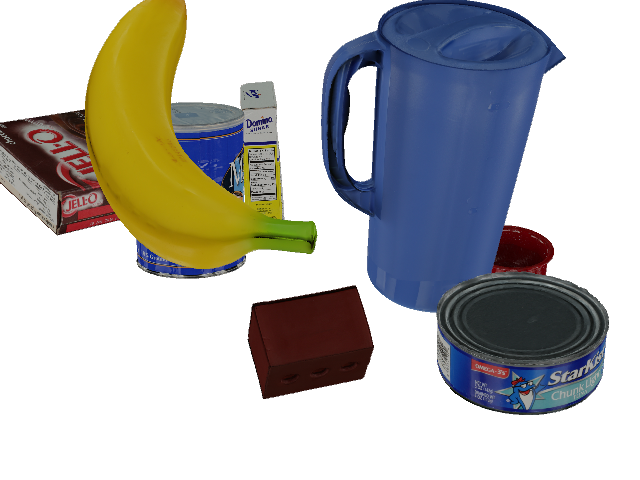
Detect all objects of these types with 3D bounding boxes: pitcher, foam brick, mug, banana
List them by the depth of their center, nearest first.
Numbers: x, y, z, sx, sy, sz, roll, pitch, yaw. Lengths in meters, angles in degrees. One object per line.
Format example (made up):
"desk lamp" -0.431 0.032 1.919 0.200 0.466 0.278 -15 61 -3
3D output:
"banana" -0.067 -0.048 0.459 0.069 0.037 0.198 -10 45 -20
"foam brick" -0.008 0.072 0.753 0.078 0.051 0.053 -10 -32 -14
"pitcher" 0.091 -0.064 0.871 0.149 0.243 0.144 23 38 25
"mug" 0.194 0.035 1.140 0.093 0.081 0.117 -5 30 -9

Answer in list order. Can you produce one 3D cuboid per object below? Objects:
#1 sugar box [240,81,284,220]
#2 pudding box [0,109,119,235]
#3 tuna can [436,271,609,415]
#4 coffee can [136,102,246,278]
"sugar box" -0.069 -0.087 1.245 0.048 0.176 0.093 -6 26 -2
"pudding box" -0.176 -0.052 0.761 0.089 0.039 0.114 -16 37 -41
"tuna can" 0.102 0.051 0.545 0.086 0.034 0.086 -2 28 1
"coffee can" -0.120 -0.048 0.976 0.103 0.140 0.103 0 18 0
